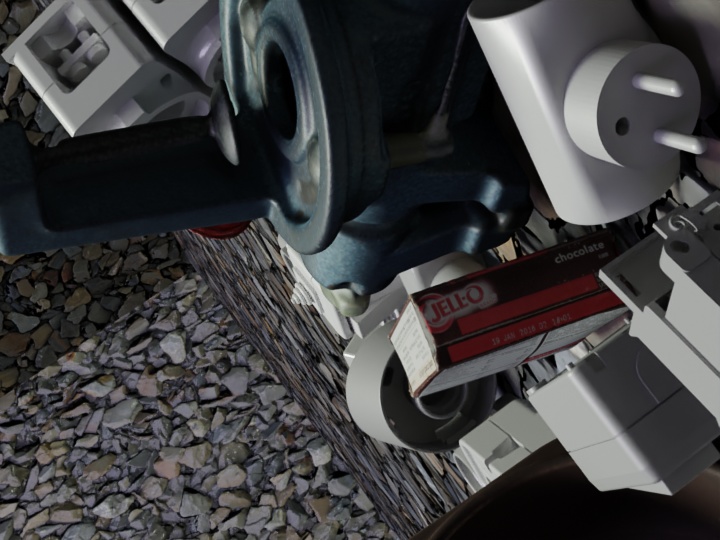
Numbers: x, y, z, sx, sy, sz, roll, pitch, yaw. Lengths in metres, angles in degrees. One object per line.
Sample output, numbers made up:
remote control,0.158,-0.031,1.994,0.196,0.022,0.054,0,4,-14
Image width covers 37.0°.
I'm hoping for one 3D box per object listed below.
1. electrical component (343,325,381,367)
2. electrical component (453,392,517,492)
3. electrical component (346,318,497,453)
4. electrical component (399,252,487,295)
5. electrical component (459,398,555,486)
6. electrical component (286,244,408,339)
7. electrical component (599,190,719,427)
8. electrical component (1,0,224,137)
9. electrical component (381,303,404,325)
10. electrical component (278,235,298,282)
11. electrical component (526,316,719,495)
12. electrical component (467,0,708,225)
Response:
electrical component,0.040,0.062,0.833,0.077,0.065,0.047,10,143,33
electrical component,0.104,0.136,0.769,0.078,0.057,0.058,59,169,-20
electrical component,0.044,0.080,0.755,0.099,0.099,0.064,58,164,-16
electrical component,0.054,0.007,0.624,0.079,0.044,0.077,43,164,50
electrical component,0.114,0.124,0.678,0.053,0.059,0.095,60,169,-23
electrical component,0.000,0.000,0.704,0.061,0.096,0.061,50,169,28
electrical component,0.119,0.011,0.341,0.081,0.042,0.063,50,167,28
electrical component,-0.073,-0.099,0.539,0.060,0.105,0.186,50,-170,13
electrical component,0.017,0.020,0.787,0.048,0.062,0.048,53,170,14
electrical component,-0.027,-0.010,0.906,0.095,0.059,0.053,41,163,54
electrical component,0.115,0.054,0.440,0.061,0.062,0.096,54,170,10
electrical component,0.077,-0.053,0.329,0.077,0.044,0.079,60,169,-26
